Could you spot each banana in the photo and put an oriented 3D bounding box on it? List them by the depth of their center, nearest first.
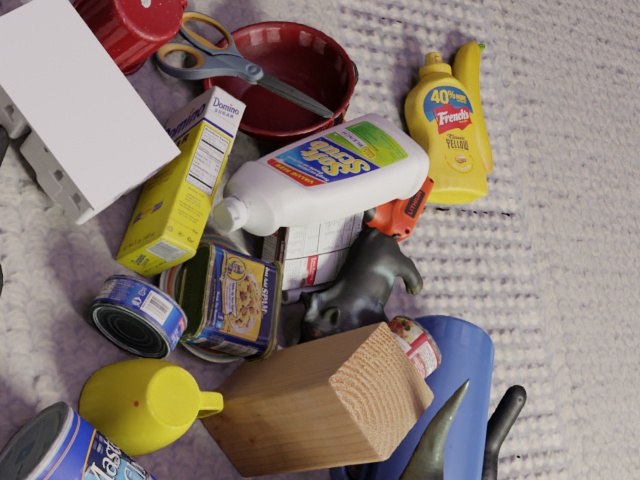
[{"bbox_3d":[0.201,-0.185,1.399,0.069,0.037,0.198,16,66,-34],"label":"banana"}]

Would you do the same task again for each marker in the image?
[{"bbox_3d":[0.005,0.051,1.165,0.120,0.020,0.020,-10,82,-42],"label":"marker"}]

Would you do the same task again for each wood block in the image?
[{"bbox_3d":[-0.009,0.153,0.992,0.090,0.207,0.090,-44,105,-40],"label":"wood block"}]

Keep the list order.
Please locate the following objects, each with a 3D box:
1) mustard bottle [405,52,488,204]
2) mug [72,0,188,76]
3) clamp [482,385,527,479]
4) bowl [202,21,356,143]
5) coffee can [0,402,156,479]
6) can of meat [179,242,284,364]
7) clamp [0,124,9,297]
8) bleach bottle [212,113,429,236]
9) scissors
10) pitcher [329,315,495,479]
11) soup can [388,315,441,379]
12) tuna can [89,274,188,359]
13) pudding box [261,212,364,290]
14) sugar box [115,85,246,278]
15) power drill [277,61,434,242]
[{"bbox_3d":[0.152,-0.143,1.329,0.096,0.058,0.191,2,73,-30],"label":"mustard bottle"},{"bbox_3d":[-0.180,-0.221,1.056,0.117,0.082,0.093,-22,91,-42],"label":"mug"},{"bbox_3d":[0.175,0.240,1.211,0.039,0.120,0.171,23,83,-11],"label":"clamp"},{"bbox_3d":[-0.045,-0.158,1.139,0.162,0.055,0.162,1,56,-2],"label":"bowl"},{"bbox_3d":[-0.194,0.217,0.884,0.140,0.103,0.102,45,52,-20],"label":"coffee can"},{"bbox_3d":[-0.087,0.060,1.030,0.083,0.058,0.102,20,64,-32],"label":"can of meat"},{"bbox_3d":[-0.327,-0.001,0.888,0.164,0.036,0.210,-1,77,-40],"label":"clamp"},{"bbox_3d":[-0.003,-0.055,1.069,0.103,0.068,0.250,43,42,20],"label":"bleach bottle"},{"bbox_3d":[-0.089,-0.166,1.096,0.096,0.016,0.202,-37,68,-26],"label":"scissors"},{"bbox_3d":[0.108,0.200,1.136,0.149,0.145,0.242,70,29,-51],"label":"pitcher"},{"bbox_3d":[0.064,0.132,1.072,0.102,0.069,0.068,-38,101,-27],"label":"soup can"},{"bbox_3d":[-0.166,0.071,0.969,0.086,0.086,0.033,43,54,-22],"label":"tuna can"},{"bbox_3d":[-0.007,0.002,1.130,0.113,0.039,0.090,-10,116,-42],"label":"pudding box"},{"bbox_3d":[-0.134,-0.057,1.033,0.048,0.094,0.176,29,58,-29],"label":"sugar box"},{"bbox_3d":[0.044,-0.096,1.224,0.187,0.057,0.184,41,57,-20],"label":"power drill"}]
